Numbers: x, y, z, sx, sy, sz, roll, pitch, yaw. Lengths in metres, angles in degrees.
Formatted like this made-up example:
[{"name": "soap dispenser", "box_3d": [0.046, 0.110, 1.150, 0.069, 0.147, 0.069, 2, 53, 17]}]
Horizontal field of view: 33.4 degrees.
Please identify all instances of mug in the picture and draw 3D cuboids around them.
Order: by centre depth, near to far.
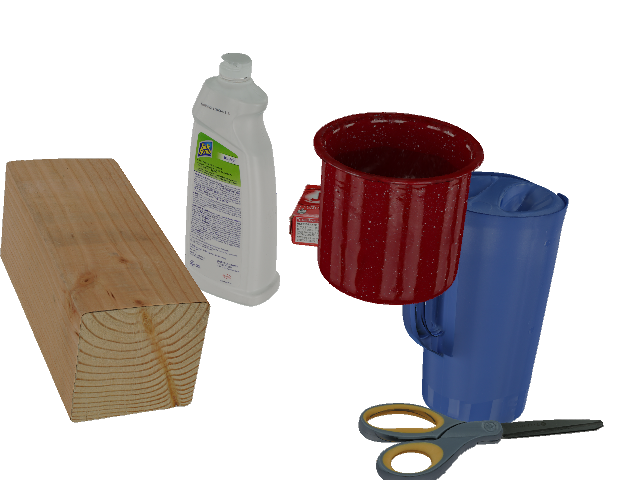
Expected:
[{"name": "mug", "box_3d": [0.044, -0.023, 0.609, 0.093, 0.081, 0.117, 12, 30, 15]}]

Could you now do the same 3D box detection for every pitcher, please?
[{"name": "pitcher", "box_3d": [0.156, 0.062, 1.065, 0.149, 0.243, 0.145, 6, 21, 7]}]

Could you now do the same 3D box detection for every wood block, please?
[{"name": "wood block", "box_3d": [-0.165, 0.027, 0.781, 0.090, 0.091, 0.206, -4, 33, -30]}]

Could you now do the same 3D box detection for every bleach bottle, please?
[{"name": "bleach bottle", "box_3d": [-0.084, -0.063, 1.075, 0.103, 0.251, 0.068, 18, 31, 21]}]

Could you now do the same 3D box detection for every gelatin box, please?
[{"name": "gelatin box", "box_3d": [0.024, -0.020, 0.893, 0.089, 0.030, 0.073, 5, 24, 8]}]

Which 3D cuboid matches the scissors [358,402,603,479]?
[{"name": "scissors", "box_3d": [0.129, 0.168, 0.864, 0.202, 0.016, 0.096, 5, 34, 7]}]
